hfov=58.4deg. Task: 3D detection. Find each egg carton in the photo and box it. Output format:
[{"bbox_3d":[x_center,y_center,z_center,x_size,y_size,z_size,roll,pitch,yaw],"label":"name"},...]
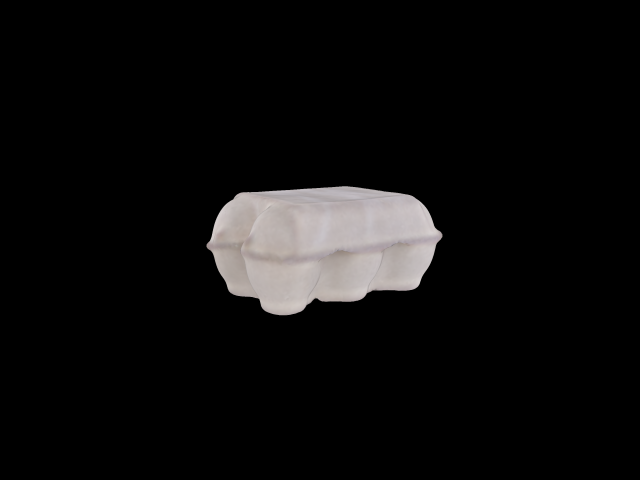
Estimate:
[{"bbox_3d":[0.004,0.001,0.400,0.151,0.069,0.107,-8,14,-34],"label":"egg carton"}]
